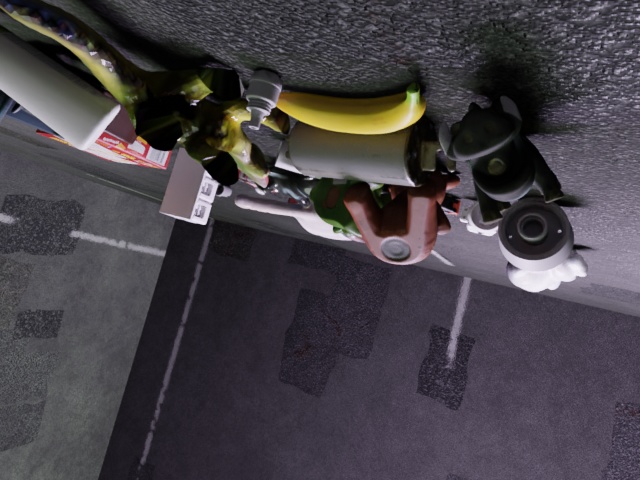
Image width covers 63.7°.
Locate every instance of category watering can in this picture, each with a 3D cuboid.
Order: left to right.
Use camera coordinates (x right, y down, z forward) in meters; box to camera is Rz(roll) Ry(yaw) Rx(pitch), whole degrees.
[{"bbox_3d":[0.003,-0.058,1.143,0.347,0.104,0.225,5,3,-43],"label":"watering can"}]

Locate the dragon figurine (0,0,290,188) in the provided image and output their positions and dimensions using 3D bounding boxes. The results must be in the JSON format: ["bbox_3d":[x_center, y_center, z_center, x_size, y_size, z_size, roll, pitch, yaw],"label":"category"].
[{"bbox_3d":[-0.196,-0.167,0.637,0.405,0.123,0.244,30,-5,-39],"label":"dragon figurine"}]

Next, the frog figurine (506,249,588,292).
[{"bbox_3d":[0.493,0.065,1.116,0.161,0.123,0.135,26,-14,49],"label":"frog figurine"}]
